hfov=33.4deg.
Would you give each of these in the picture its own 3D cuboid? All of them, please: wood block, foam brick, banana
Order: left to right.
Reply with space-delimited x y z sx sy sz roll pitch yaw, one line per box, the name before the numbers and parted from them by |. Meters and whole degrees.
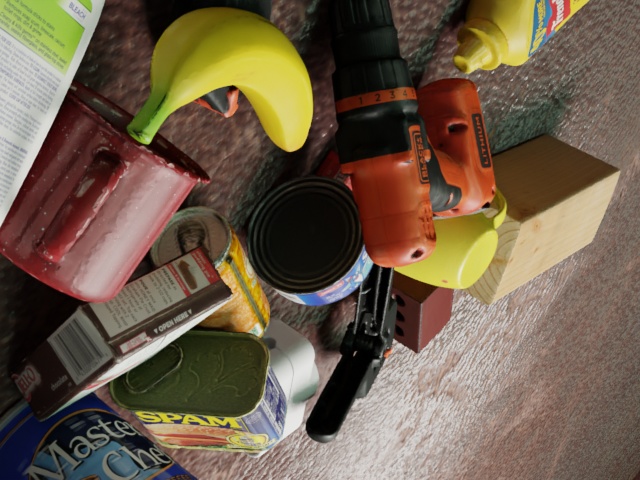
banana | -0.041 -0.083 0.552 0.070 0.037 0.197 -60 163 13
foam brick | 0.085 0.053 0.966 0.051 0.053 0.078 -41 148 -28
wood block | 0.191 -0.025 1.016 0.205 0.091 0.090 -24 138 -47

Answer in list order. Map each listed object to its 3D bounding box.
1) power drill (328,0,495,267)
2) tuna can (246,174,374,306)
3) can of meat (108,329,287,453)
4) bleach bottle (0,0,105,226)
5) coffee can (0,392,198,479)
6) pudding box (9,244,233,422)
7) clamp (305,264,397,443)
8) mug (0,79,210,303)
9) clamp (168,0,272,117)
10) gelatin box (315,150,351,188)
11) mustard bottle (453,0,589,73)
power drill | 0.064 -0.080 0.741 0.187 0.057 0.184 -11 93 -65
tuna can | -0.005 0.001 0.729 0.086 0.086 0.033 -55 153 -6
can of meat | -0.076 0.101 0.703 0.084 0.102 0.057 72 23 -60
bleach bottle | -0.140 -0.082 0.453 0.251 0.068 0.102 -60 160 -4
coffee can | -0.128 0.165 0.638 0.102 0.140 0.103 -39 147 -32
pudding box | -0.114 0.054 0.605 0.089 0.039 0.114 -30 177 -43
clamp | 0.040 0.077 0.888 0.210 0.036 0.164 11 97 -79
mug | -0.113 -0.021 0.513 0.081 0.093 0.117 -55 -164 5
clamp | -0.045 -0.143 0.563 0.120 0.039 0.171 -45 160 -29
gelatin box | 0.012 -0.015 0.800 0.073 0.030 0.089 -55 153 -5
mustard bottle | 0.168 -0.194 0.841 0.191 0.058 0.096 -44 154 -23
